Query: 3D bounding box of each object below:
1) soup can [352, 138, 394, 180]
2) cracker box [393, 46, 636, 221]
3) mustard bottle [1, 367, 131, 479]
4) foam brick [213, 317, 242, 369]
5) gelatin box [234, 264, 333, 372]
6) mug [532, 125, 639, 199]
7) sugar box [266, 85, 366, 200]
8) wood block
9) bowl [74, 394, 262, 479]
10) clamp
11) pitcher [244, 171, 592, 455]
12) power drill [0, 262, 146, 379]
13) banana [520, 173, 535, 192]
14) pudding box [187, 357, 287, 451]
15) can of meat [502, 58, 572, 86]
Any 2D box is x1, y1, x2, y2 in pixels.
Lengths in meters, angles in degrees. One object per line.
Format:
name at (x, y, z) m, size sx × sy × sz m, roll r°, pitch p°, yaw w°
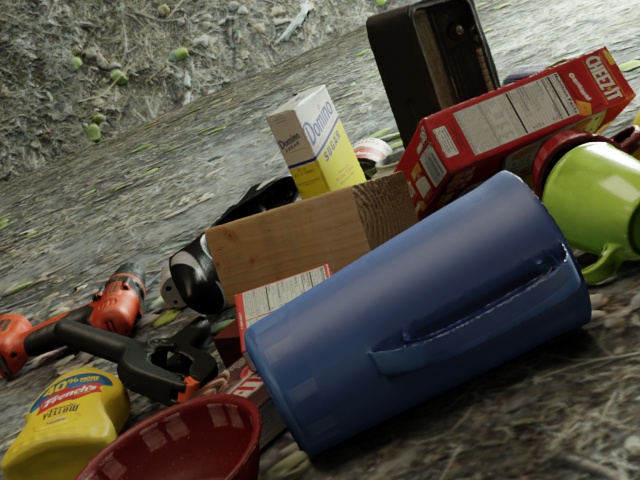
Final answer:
soup can at (0.060, -0.088, 1.374) m, size 0.069 × 0.068 × 0.102 m, roll -18°, pitch 16°, yaw 16°
cracker box at (0.193, -0.106, 1.105) m, size 0.213 × 0.072 × 0.164 m, roll -23°, pitch -13°, yaw -13°
mustard bottle at (-0.224, 0.165, 0.981) m, size 0.096 × 0.058 × 0.191 m, roll -17°, pitch 16°, yaw 2°
foam brick at (-0.047, 0.096, 0.968) m, size 0.078 × 0.053 × 0.051 m, roll -7°, pitch 22°, yaw 42°
gelatin box at (-0.024, 0.066, 0.904) m, size 0.089 × 0.030 × 0.073 m, roll -18°, pitch 39°, yaw 4°
mug at (0.252, -0.066, 0.997) m, size 0.117 × 0.093 × 0.081 m, roll -43°, pitch 7°, yaw 12°
sugar box at (0.008, -0.082, 1.231) m, size 0.048 × 0.176 × 0.093 m, roll -13°, pitch 19°, yaw 30°
wood block at (-0.007, 0.002, 1.091) m, size 0.207 × 0.090 × 0.090 m, roll -15°, pitch 4°, yaw 40°
bowl at (-0.103, 0.180, 0.761) m, size 0.162 × 0.055 × 0.162 m, roll -23°, pitch 21°, yaw 9°
clamp at (-0.148, 0.113, 1.033) m, size 0.164 × 0.036 × 0.210 m, roll -3°, pitch 15°, yaw -32°
pitcher at (0.071, 0.060, 0.793) m, size 0.242 × 0.149 × 0.145 m, roll -28°, pitch 56°, yaw -5°
power drill at (-0.305, 0.094, 1.314) m, size 0.187 × 0.057 × 0.184 m, roll -22°, pitch 16°, yaw 5°
banana at (0.234, -0.060, 1.105) m, size 0.198 × 0.037 × 0.069 m, roll -20°, pitch 18°, yaw 10°
pudding box at (-0.063, 0.138, 0.880) m, size 0.090 × 0.039 × 0.113 m, roll -5°, pitch 25°, yaw 45°
can of meat at (0.269, -0.159, 1.258) m, size 0.057 × 0.102 × 0.084 m, roll -30°, pitch 15°, yaw -19°
